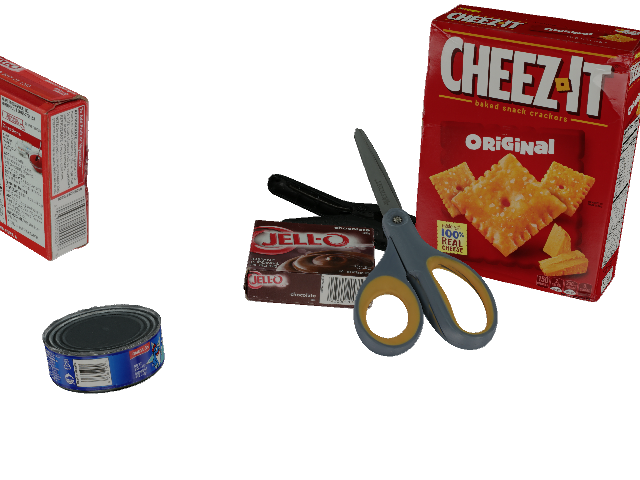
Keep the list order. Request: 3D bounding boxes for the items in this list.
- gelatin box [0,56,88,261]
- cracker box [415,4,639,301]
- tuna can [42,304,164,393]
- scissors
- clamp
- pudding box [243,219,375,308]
[{"bbox_3d":[-0.155,-0.044,0.557,0.073,0.089,0.030,26,36,29],"label":"gelatin box"},{"bbox_3d":[0.166,-0.070,0.868,0.164,0.214,0.072,14,29,24],"label":"cracker box"},{"bbox_3d":[-0.157,0.079,0.781,0.086,0.034,0.086,-4,19,1],"label":"tuna can"},{"bbox_3d":[0.037,0.002,0.698,0.096,0.016,0.202,-24,52,-18],"label":"scissors"},{"bbox_3d":[0.038,-0.018,1.202,0.210,0.036,0.164,14,22,-5],"label":"clamp"},{"bbox_3d":[-0.008,0.020,0.949,0.113,0.039,0.090,6,30,-1],"label":"pudding box"}]
